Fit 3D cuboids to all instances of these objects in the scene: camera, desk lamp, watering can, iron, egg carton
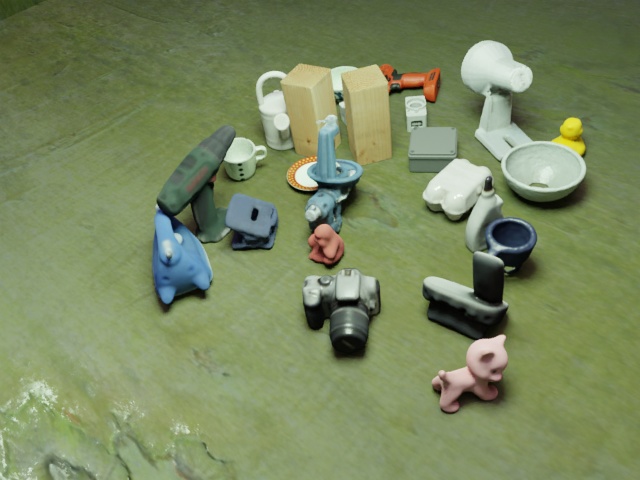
[{"bbox_3d":[0.036,0.126,1.025,0.143,0.101,0.137,-3,46,8],"label":"camera"},{"bbox_3d":[0.418,-0.330,1.320,0.118,0.214,0.202,-19,46,-8],"label":"desk lamp"},{"bbox_3d":[-0.099,-0.326,1.427,0.101,0.194,0.172,-28,47,-16],"label":"watering can"},{"bbox_3d":[-0.309,0.002,1.181,0.119,0.142,0.257,-20,46,-9],"label":"iron"},{"bbox_3d":[0.298,-0.110,1.229,0.107,0.069,0.150,29,57,33],"label":"egg carton"}]

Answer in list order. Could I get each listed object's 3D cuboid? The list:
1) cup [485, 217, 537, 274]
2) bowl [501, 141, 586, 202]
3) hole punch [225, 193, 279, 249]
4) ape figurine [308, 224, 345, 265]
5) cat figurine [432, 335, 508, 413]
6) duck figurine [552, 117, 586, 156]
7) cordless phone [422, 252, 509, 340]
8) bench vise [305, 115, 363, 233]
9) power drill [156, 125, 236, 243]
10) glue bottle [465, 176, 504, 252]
[{"bbox_3d":[0.345,0.027,1.068,0.118,0.095,0.091,-39,51,-25],"label":"cup"},{"bbox_3d":[0.469,-0.133,1.216,0.167,0.075,0.167,-5,45,6],"label":"bowl"},{"bbox_3d":[-0.144,-0.044,1.232,0.101,0.091,0.108,-2,46,9],"label":"hole punch"},{"bbox_3d":[0.011,0.004,1.155,0.076,0.092,0.077,-17,45,-6],"label":"ape figurine"},{"bbox_3d":[0.241,0.202,0.899,0.128,0.118,0.067,-17,45,-6],"label":"cat figurine"},{"bbox_3d":[0.559,-0.230,1.286,0.077,0.086,0.105,20,52,27],"label":"duck figurine"},{"bbox_3d":[0.249,0.071,0.979,0.147,0.185,0.094,18,52,26],"label":"cordless phone"},{"bbox_3d":[0.027,-0.134,1.197,0.121,0.220,0.207,-3,46,8],"label":"bench vise"},{"bbox_3d":[-0.241,-0.107,1.228,0.075,0.209,0.230,21,53,28],"label":"power drill"},{"bbox_3d":[0.319,-0.054,1.096,0.078,0.173,0.037,-23,46,-11],"label":"glue bottle"}]
